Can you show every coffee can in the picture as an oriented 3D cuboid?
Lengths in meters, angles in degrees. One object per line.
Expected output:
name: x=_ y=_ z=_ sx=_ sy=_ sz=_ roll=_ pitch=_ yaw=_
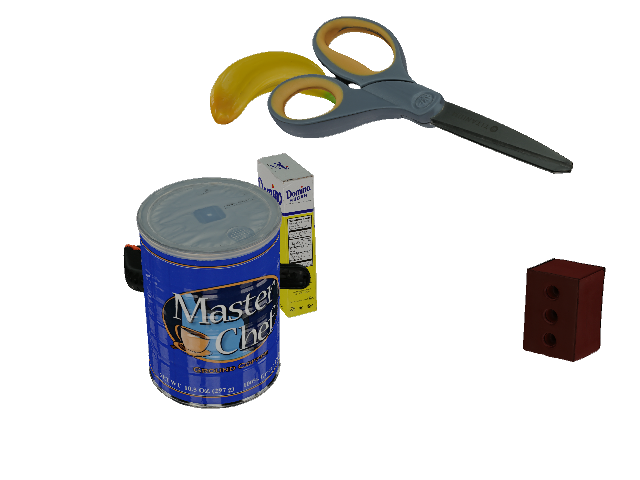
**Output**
coffee can: x=-0.080 y=0.038 z=0.793 sx=0.103 sy=0.140 sz=0.103 roll=1 pitch=33 yaw=-1

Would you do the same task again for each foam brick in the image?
foam brick: x=0.215 y=0.061 z=0.942 sx=0.053 sy=0.078 sz=0.051 roll=11 pitch=19 yaw=38

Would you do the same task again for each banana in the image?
banana: x=-0.047 y=-0.146 z=0.992 sx=0.070 sy=0.037 sz=0.197 roll=42 pitch=33 yaw=21

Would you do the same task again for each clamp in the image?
clamp: x=-0.138 y=0.039 z=1.071 sx=0.210 sy=0.036 sz=0.164 roll=12 pitch=21 yaw=37

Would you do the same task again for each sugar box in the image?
sugar box: x=-0.040 y=-0.007 z=1.281 sx=0.048 sy=0.176 sz=0.093 roll=-13 pitch=25 yaw=-19

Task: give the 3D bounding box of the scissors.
scissors: x=0.039 y=-0.065 z=0.586 sx=0.202 sy=0.096 sz=0.016 roll=51 pitch=-4 yaw=44
